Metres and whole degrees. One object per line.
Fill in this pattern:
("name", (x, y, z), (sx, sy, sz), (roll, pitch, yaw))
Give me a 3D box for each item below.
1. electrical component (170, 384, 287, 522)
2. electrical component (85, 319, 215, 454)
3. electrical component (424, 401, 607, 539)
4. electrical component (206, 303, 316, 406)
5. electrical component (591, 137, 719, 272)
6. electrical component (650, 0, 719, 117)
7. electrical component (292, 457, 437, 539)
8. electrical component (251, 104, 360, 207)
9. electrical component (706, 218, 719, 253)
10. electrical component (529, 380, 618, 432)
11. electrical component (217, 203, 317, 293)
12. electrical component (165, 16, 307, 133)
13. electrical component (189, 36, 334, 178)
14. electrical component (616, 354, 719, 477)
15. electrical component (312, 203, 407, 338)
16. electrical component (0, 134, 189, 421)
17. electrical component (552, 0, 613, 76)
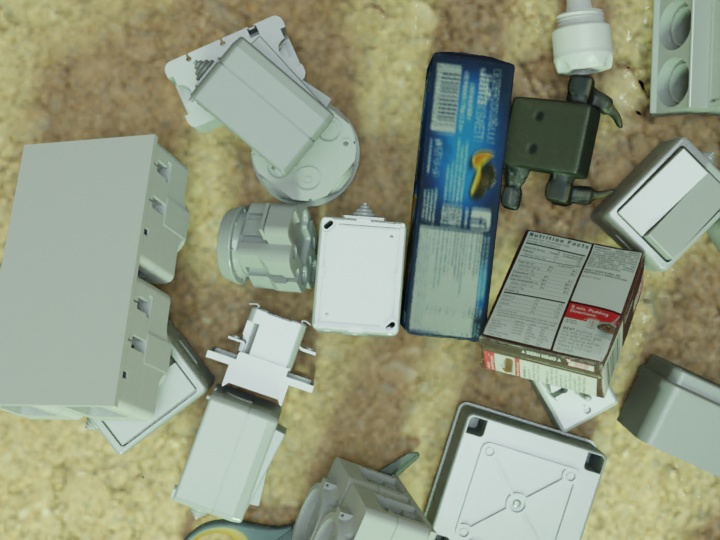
("electrical component", (-0.094, 0.139, 0.784), (0.061, 0.061, 0.096), (20, 91, -2))
("electrical component", (-0.163, 0.088, 0.781), (0.096, 0.061, 0.061), (-37, 92, 0))
("electrical component", (0.111, 0.165, 0.792), (0.109, 0.056, 0.108), (17, 91, -2))
("electrical component", (-0.069, 0.061, 0.792), (0.081, 0.042, 0.063), (19, 88, -3))
("electrical component", (0.228, -0.052, 0.785), (0.062, 0.061, 0.096), (45, 90, -2))
("electrical component", (0.251, -0.174, 0.780), (0.063, 0.079, 0.121), (1, 92, -23))
("electrical component", (-0.024, 0.238, 0.755), (0.060, 0.105, 0.186), (22, 95, -15))
("electrical component", (-0.040, -0.086, 0.783), (0.080, 0.051, 0.080), (0, 92, -1))
("electrical component", (0.319, -0.011, 0.790), (0.078, 0.057, 0.113), (-33, 92, 0))
("electrical component", (0.153, 0.079, 0.780), (0.047, 0.076, 0.065), (-29, 92, 0))
("electrical component", (-0.068, -0.017, 0.777), (0.057, 0.078, 0.058), (4, 59, 15))
("electrical component", (-0.088, -0.139, 0.778), (0.089, 0.055, 0.050), (-24, 92, 0))
("electrical component", (-0.067, -0.115, 0.719), (0.096, 0.061, 0.061), (40, 93, -7))
("electrical component", (0.255, 0.112, 0.783), (0.113, 0.078, 0.057), (25, 94, -2))
("electrical component", (0.000, 0.000, 0.785), (0.062, 0.061, 0.096), (4, 84, 0))
("electrical component", (-0.186, 0.007, 0.742), (0.105, 0.060, 0.186), (-2, 71, 19))
("electrical component", (0.162, -0.176, 0.789), (0.043, 0.043, 0.062), (-5, 90, -1))
